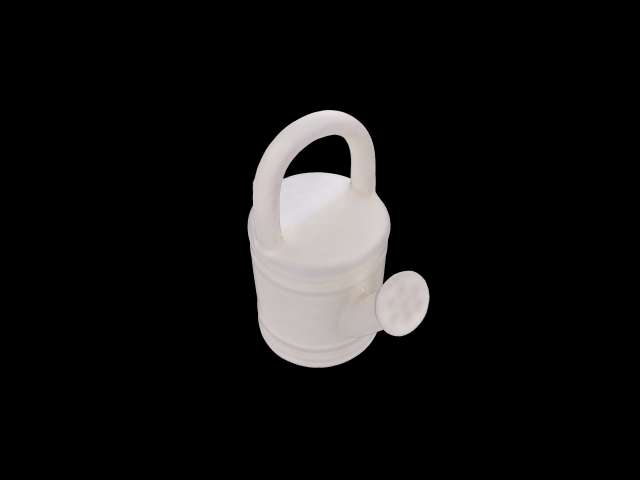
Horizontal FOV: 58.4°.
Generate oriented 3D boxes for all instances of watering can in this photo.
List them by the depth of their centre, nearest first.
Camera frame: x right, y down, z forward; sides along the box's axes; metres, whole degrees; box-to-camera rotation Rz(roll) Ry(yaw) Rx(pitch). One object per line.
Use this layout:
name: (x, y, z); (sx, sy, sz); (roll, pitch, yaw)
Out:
watering can: (0.005, 0.000, 0.401); (0.172, 0.194, 0.101); (25, 51, 22)
